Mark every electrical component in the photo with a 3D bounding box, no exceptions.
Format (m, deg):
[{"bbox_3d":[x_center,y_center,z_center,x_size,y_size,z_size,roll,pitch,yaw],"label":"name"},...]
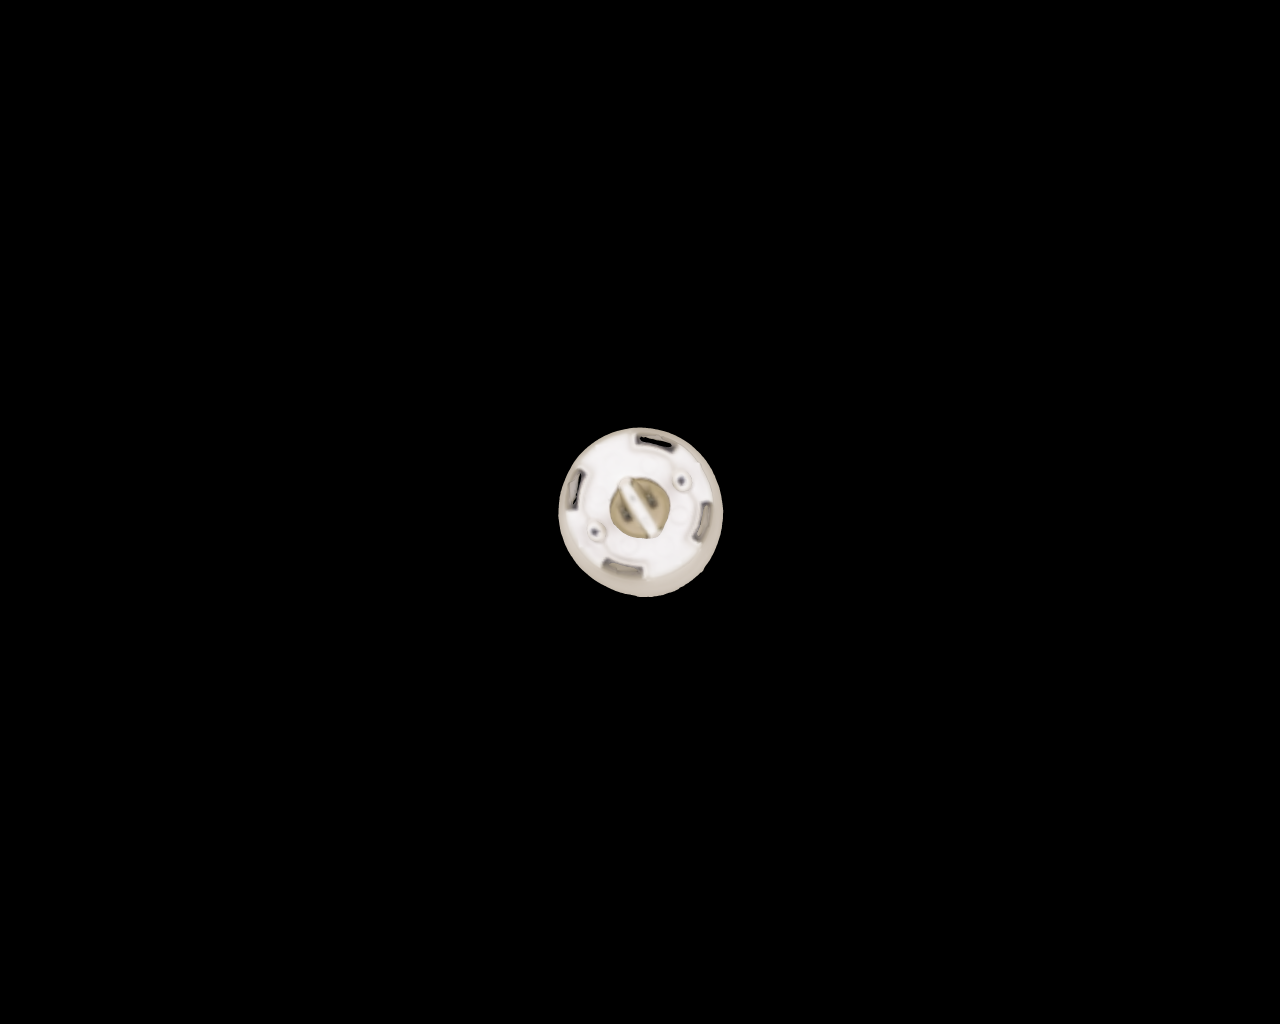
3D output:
[{"bbox_3d":[0.001,-0.003,0.650,0.099,0.099,0.064,0,9,0],"label":"electrical component"}]
